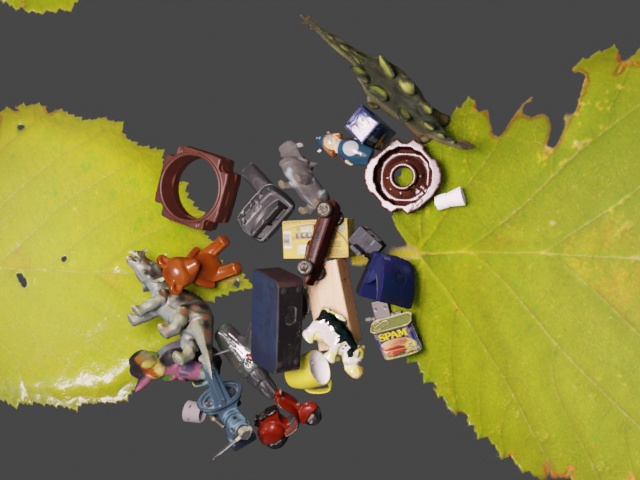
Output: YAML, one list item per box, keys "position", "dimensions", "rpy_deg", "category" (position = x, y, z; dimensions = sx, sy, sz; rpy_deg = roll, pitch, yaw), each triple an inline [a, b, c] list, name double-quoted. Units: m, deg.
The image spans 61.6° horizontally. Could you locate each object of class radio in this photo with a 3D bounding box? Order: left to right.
- position: [-0.101, 0.186, 1.247]
  dimensions: [0.131, 0.073, 0.229]
  rpy_deg: [13, 104, 55]
  category: "radio"

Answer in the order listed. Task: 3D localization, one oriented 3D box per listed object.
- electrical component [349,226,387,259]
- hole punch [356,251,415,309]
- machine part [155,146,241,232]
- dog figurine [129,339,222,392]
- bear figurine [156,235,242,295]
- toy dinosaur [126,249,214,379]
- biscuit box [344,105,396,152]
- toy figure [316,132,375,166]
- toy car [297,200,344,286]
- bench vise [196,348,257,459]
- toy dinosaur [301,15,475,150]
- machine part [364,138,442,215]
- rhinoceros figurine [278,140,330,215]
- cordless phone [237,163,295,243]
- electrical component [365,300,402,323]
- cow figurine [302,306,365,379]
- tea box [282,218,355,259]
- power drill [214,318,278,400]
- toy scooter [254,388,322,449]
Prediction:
- position: [0.107, 0.006, 1.258]
  dimensions: [0.075, 0.119, 0.047]
  rpy_deg: [44, 103, 15]
  category: "electrical component"
- position: [0.160, 0.092, 1.220]
  dimensions: [0.092, 0.142, 0.115]
  rpy_deg: [24, 96, 58]
  category: "hole punch"
- position: [-0.324, -0.136, 1.418]
  dimensions: [0.202, 0.087, 0.200]
  rpy_deg: [20, 99, 19]
  category: "machine part"
- position: [-0.379, 0.329, 1.385]
  dimensions: [0.192, 0.219, 0.108]
  rpy_deg: [23, 103, 17]
  category: "dog figurine"
- position: [-0.308, 0.063, 1.362]
  dimensions: [0.132, 0.196, 0.120]
  rpy_deg: [-29, 80, 17]
  category: "bear figurine"
- position: [-0.354, 0.184, 1.374]
  dimensions: [0.405, 0.192, 0.131]
  rpy_deg: [35, 142, 19]
  category: "toy dinosaur"
- position: [0.115, -0.245, 1.201]
  dimensions: [0.059, 0.202, 0.063]
  rpy_deg: [44, 106, 10]
  category: "biscuit box"
- position: [0.056, -0.225, 1.302]
  dimensions: [0.155, 0.057, 0.064]
  rpy_deg: [23, 61, 18]
  category: "toy figure"
- position: [-0.003, 0.005, 1.227]
  dimensions: [0.053, 0.089, 0.202]
  rpy_deg: [18, 87, 22]
  category: "toy car"
- position: [-0.245, 0.397, 1.339]
  dimensions: [0.129, 0.224, 0.240]
  rpy_deg: [-21, 107, -13]
  category: "bench vise"
- position: [0.149, -0.341, 1.191]
  dimensions: [0.472, 0.198, 0.105]
  rpy_deg: [39, 100, 12]
  category: "toy dinosaur"
- position: [0.196, -0.147, 1.256]
  dimensions: [0.180, 0.056, 0.179]
  rpy_deg: [1, 92, 18]
  category: "machine part"
- position: [-0.039, -0.154, 1.310]
  dimensions: [0.073, 0.112, 0.190]
  rpy_deg: [-28, 96, 46]
  category: "rhinoceros figurine"
- position: [-0.167, -0.100, 1.380]
  dimensions: [0.146, 0.088, 0.184]
  rpy_deg: [-47, 67, 15]
  category: "cordless phone"
- position: [0.150, 0.171, 1.301]
  dimensions: [0.094, 0.021, 0.063]
  rpy_deg: [-17, 86, 19]
  category: "electrical component"
- position: [0.048, 0.232, 1.221]
  dimensions: [0.167, 0.068, 0.098]
  rpy_deg: [40, 97, 12]
  category: "cow figurine"
- position: [-0.003, -0.004, 1.322]
  dimensions: [0.170, 0.068, 0.098]
  rpy_deg: [0, 92, 18]
  category: "tea box"
- position: [-0.148, 0.267, 1.383]
  dimensions: [0.232, 0.086, 0.207]
  rpy_deg: [39, 110, 14]
  category: "power drill"
- position: [-0.099, 0.440, 1.352]
  dimensions: [0.184, 0.075, 0.135]
  rpy_deg: [-34, 112, 13]
  category: "toy scooter"
